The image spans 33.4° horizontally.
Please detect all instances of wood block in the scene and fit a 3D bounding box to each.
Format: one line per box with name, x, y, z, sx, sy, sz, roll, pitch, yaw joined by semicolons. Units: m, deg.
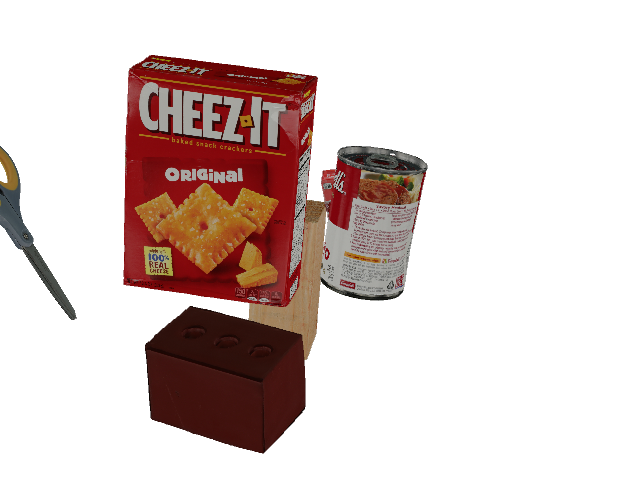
wood block;-0.048;0.051;1.500;0.090;0.206;0.090;7;22;6

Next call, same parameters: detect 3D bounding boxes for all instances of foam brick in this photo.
foam brick;-0.054;0.079;0.613;0.078;0.051;0.052;12;27;22

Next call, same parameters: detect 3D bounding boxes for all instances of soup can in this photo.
soup can;0.039;-0.014;0.807;0.068;0.102;0.068;8;18;-3

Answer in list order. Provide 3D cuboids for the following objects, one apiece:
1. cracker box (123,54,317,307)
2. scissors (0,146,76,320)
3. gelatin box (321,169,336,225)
cracker box;-0.096;-0.053;0.996;0.164;0.214;0.072;9;22;8
scissors;-0.298;-0.019;1.072;0.016;0.201;0.096;-25;28;24
gelatin box;0.042;-0.036;1.160;0.073;0.089;0.030;-4;29;6
